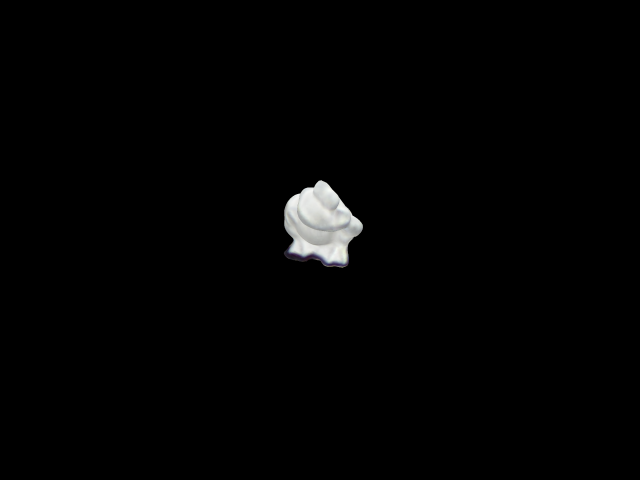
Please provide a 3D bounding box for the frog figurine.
[{"bbox_3d":[0.003,-0.043,0.850,0.138,0.155,0.125,26,46,28],"label":"frog figurine"}]
